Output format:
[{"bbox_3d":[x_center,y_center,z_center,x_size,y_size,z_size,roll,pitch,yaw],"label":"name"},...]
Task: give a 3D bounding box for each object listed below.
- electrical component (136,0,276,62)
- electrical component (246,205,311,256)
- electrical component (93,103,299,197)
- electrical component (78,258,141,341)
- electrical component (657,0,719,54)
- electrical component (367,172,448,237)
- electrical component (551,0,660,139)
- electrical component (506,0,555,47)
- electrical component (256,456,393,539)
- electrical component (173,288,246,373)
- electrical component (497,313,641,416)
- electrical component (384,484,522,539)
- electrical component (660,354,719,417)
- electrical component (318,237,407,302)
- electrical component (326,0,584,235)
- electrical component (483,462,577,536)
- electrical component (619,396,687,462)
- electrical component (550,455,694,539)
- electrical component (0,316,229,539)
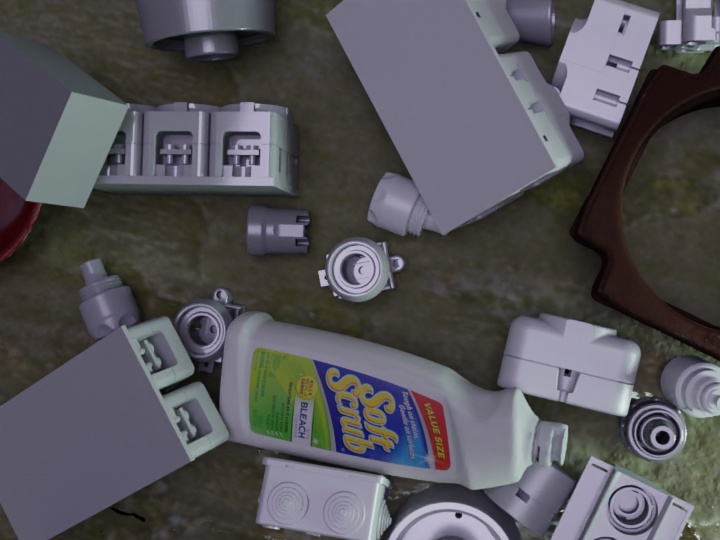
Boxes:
[{"bbox_3d":[-0.114,-0.190,0.812,0.108,0.108,0.060,-5,94,8],"label":"electrical component"},{"bbox_3d":[-0.063,-0.030,0.832,0.046,0.040,0.040,2,89,2],"label":"electrical component"},{"bbox_3d":[-0.128,-0.091,0.817,0.150,0.089,0.061,1,89,8],"label":"electrical component"},{"bbox_3d":[-0.202,0.022,0.848,0.043,0.043,0.062,-25,84,7],"label":"electrical component"},{"bbox_3d":[0.257,-0.191,0.781,0.078,0.058,0.057,1,91,8],"label":"electrical component"},{"bbox_3d":[0.040,-0.045,0.815,0.062,0.043,0.043,22,92,7],"label":"electrical component"},{"bbox_3d":[0.177,-0.151,0.795,0.056,0.050,0.089,20,91,8],"label":"electrical component"},{"bbox_3d":[0.113,-0.190,0.811,0.065,0.044,0.044,2,89,13],"label":"electrical component"},{"bbox_3d":[-0.025,0.171,0.792,0.100,0.099,0.048,8,77,8],"label":"electrical component"},{"bbox_3d":[-0.116,0.046,0.829,0.048,0.055,0.066,11,90,8],"label":"electrical component"},{"bbox_3d":[0.154,0.066,0.791,0.095,0.054,0.059,13,90,8],"label":"electrical component"},{"bbox_3d":[0.067,0.217,0.796,0.108,0.060,0.108,0,89,8],"label":"electrical component"},{"bbox_3d":[0.245,0.086,0.768,0.040,0.078,0.040,-1,97,-5],"label":"electrical component"},{"bbox_3d":[0.000,0.000,0.814,0.066,0.055,0.048,-11,87,8],"label":"electrical component"},{"bbox_3d":[0.070,-0.135,0.782,0.105,0.060,0.186,-31,84,38],"label":"electrical component"},{"bbox_3d":[0.127,0.160,0.793,0.055,0.055,0.047,37,90,7],"label":"electrical component"},{"bbox_3d":[0.214,0.117,0.776,0.048,0.062,0.048,0,88,8],"label":"electrical component"},{"bbox_3d":[0.176,0.204,0.779,0.079,0.063,0.121,26,92,8],"label":"electrical component"},{"bbox_3d":[-0.198,0.123,0.810,0.186,0.060,0.105,-31,85,28],"label":"electrical component"}]
